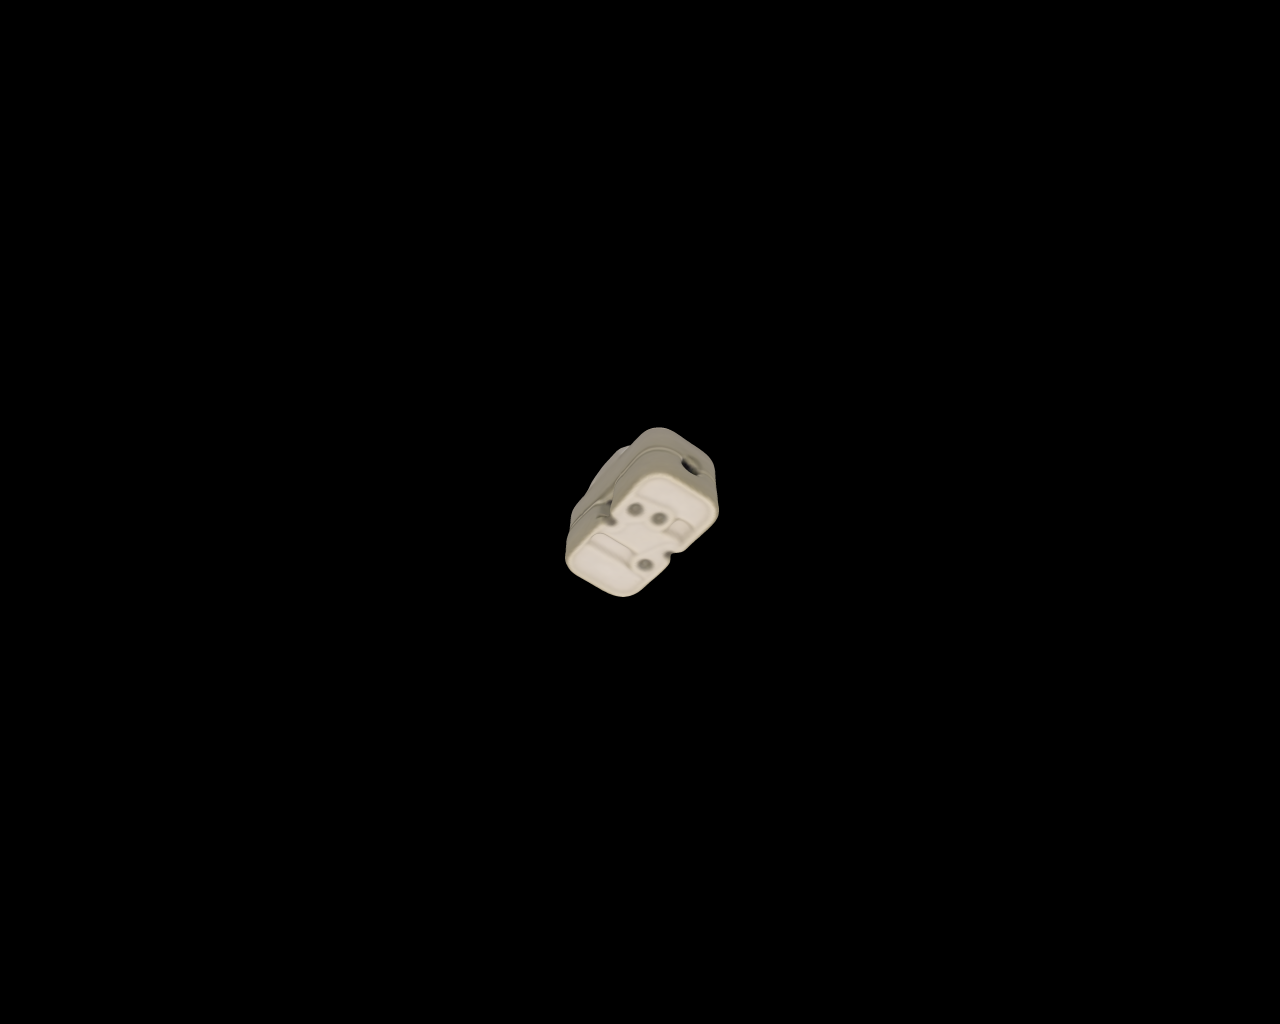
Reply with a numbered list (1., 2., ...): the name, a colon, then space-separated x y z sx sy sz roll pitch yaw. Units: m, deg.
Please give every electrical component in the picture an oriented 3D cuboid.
1. electrical component: 0.001 -0.003 0.650 0.053 0.095 0.059 32 32 -22
